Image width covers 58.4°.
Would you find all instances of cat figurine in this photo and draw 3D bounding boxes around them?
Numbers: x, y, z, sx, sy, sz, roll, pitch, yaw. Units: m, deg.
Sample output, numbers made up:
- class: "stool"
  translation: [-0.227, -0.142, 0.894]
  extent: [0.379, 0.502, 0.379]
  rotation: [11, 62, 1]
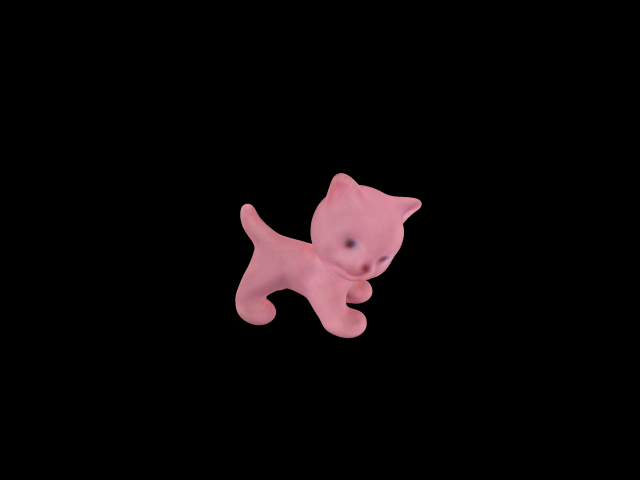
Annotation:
- class: "cat figurine"
  translation: [0.004, 0.001, 0.400]
  extent: [0.127, 0.118, 0.067]
  rotation: [5, 32, 9]
